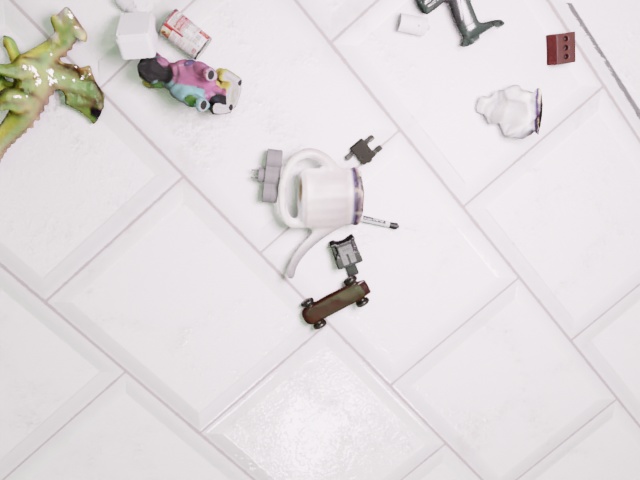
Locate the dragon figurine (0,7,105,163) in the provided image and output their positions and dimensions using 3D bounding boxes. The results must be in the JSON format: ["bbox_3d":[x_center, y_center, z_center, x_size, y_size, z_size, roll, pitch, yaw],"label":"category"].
[{"bbox_3d":[-0.632,-0.332,1.194,0.242,0.124,0.406,8,104,-17],"label":"dragon figurine"}]

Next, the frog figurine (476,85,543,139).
[{"bbox_3d":[0.495,-0.335,1.349,0.159,0.125,0.135,6,117,28],"label":"frog figurine"}]

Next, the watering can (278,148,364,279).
[{"bbox_3d":[0.004,-0.067,1.337,0.224,0.105,0.342,-3,109,-8],"label":"watering can"}]
